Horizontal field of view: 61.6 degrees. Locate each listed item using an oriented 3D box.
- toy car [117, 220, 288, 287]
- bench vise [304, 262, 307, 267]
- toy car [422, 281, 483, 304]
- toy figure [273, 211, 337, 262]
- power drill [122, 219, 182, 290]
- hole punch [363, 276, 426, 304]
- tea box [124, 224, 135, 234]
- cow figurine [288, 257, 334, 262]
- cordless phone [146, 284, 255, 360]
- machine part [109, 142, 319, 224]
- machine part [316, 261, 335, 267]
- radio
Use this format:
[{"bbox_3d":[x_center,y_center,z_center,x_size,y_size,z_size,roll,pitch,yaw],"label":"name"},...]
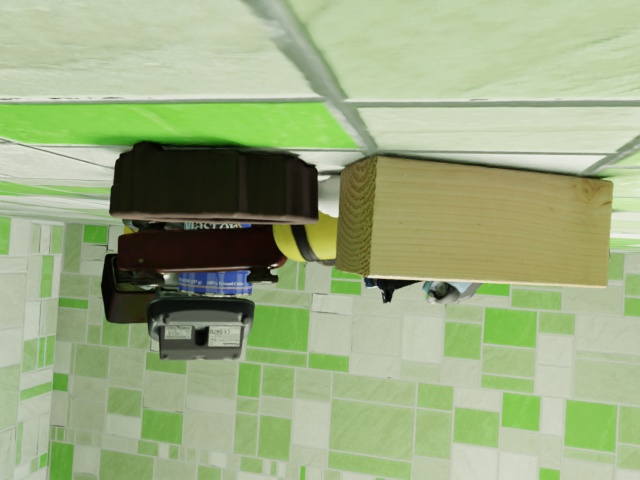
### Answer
[{"bbox_3d":[-0.139,0.012,0.648,0.202,0.089,0.053,-3,175,-2],"label":"toy car"},{"bbox_3d":[-0.080,0.003,1.171,0.223,0.128,0.241,6,-175,-33],"label":"bench vise"},{"bbox_3d":[0.186,0.006,0.690,0.109,0.161,0.103,-2,-131,-53],"label":"toy car"},{"bbox_3d":[0.034,-0.016,0.592,0.180,0.089,0.082,5,172,17],"label":"toy figure"},{"bbox_3d":[-0.210,0.020,0.869,0.232,0.086,0.207,21,143,-17],"label":"power drill"},{"bbox_3d":[0.097,0.008,0.765,0.116,0.142,0.092,-10,-169,-35],"label":"hole punch"},{"bbox_3d":[-0.276,-0.022,1.007,0.170,0.098,0.068,2,179,14],"label":"tea box"},{"bbox_3d":[-0.003,-0.002,0.865,0.167,0.098,0.068,2,145,-22],"label":"cow figurine"},{"bbox_3d":[-0.179,0.102,0.793,0.146,0.088,0.184,3,-169,-17],"label":"cordless phone"},{"bbox_3d":[-0.085,-0.042,0.465,0.179,0.056,0.179,2,179,0],"label":"machine part"},{"bbox_3d":[0.024,-0.001,1.028,0.079,0.079,0.243,3,-170,6],"label":"machine part"},{"bbox_3d":[-0.281,0.086,0.997,0.229,0.073,0.131,4,-150,-34],"label":"radio"}]
